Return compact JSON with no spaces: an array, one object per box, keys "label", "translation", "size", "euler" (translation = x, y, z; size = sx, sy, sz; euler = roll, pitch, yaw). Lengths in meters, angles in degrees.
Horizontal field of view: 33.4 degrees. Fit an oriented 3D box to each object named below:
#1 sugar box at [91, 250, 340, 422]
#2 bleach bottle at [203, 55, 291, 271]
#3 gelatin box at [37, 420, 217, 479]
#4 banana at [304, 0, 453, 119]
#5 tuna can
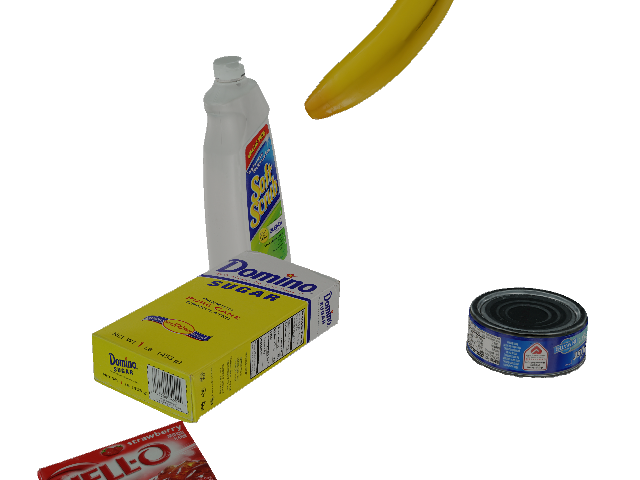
[{"label":"sugar box","translation":[-0.071,0.063,0.780],"size":[0.093,0.048,0.175],"euler":[18,32,29]},{"label":"bleach bottle","translation":[-0.086,-0.065,1.117],"size":[0.068,0.251,0.102],"euler":[9,29,30]},{"label":"gelatin box","translation":[-0.105,0.142,0.592],"size":[0.089,0.030,0.073],"euler":[-16,28,-20]},{"label":"banana","translation":[0.058,-0.165,0.799],"size":[0.070,0.197,0.037],"euler":[4,-34,45]},{"label":"tuna can","translation":[0.149,0.065,0.770],"size":[0.086,0.034,0.086],"euler":[0,21,0]}]
